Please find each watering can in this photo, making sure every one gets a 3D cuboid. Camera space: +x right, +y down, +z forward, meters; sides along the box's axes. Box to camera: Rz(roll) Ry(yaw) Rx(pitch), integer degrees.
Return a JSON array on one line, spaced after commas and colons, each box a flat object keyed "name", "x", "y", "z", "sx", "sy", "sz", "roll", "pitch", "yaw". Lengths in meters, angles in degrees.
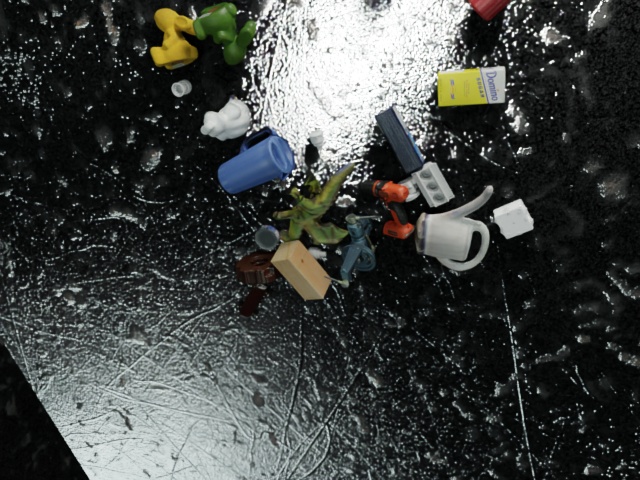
[{"name": "watering can", "x": 0.402, "y": -0.038, "z": 1.562, "sx": 0.224, "sy": 0.106, "sz": 0.339, "roll": 8, "pitch": 133, "yaw": 13}]

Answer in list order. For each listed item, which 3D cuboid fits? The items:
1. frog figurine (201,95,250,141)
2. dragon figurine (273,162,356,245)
[{"name": "frog figurine", "x": -0.292, "y": -0.368, "z": 1.608, "sx": 0.122, "sy": 0.163, "sz": 0.135, "roll": 42, "pitch": 122, "yaw": -8}, {"name": "dragon figurine", "x": 0.005, "y": -0.086, "z": 1.710, "sx": 0.406, "sy": 0.125, "sz": 0.239, "roll": -24, "pitch": 124, "yaw": 30}]
